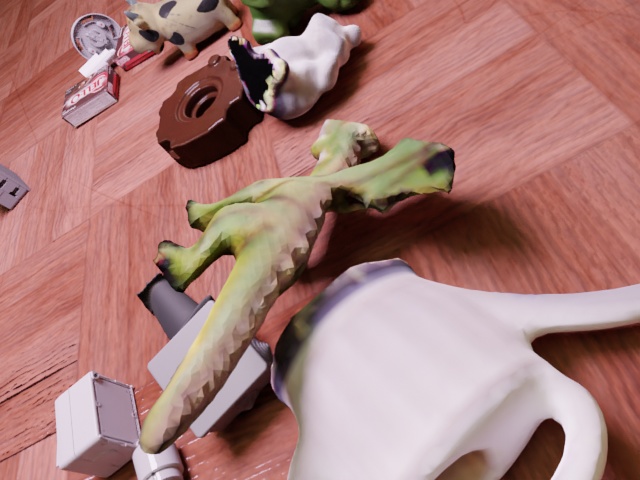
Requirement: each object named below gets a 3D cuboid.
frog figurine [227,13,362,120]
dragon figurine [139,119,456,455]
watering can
[{"bbox_3d":[-0.022,-0.231,0.683,0.161,0.120,0.138,-25,27,-32],"label":"frog figurine"},{"bbox_3d":[0.001,-0.022,0.441,0.241,0.120,0.418,-30,24,13],"label":"dragon figurine"},{"bbox_3d":[0.104,0.087,0.371,0.350,0.102,0.227,-39,43,-13],"label":"watering can"}]
